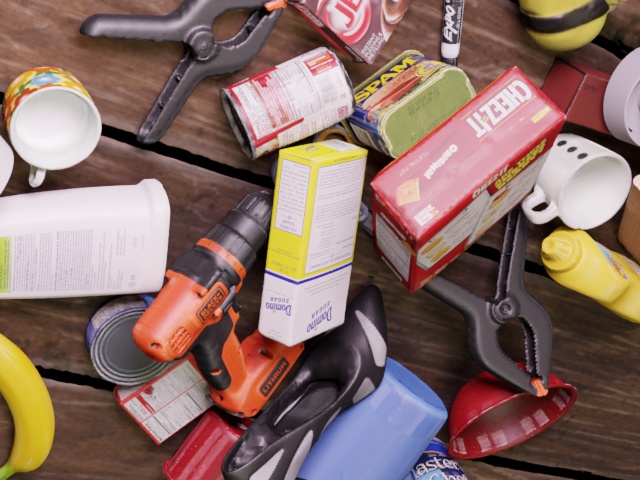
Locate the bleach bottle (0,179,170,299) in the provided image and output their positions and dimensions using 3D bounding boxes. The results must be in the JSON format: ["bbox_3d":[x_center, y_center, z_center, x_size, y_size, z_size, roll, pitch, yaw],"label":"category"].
[{"bbox_3d":[-0.259,0.001,0.907,0.250,0.068,0.103,-2,118,-21],"label":"bleach bottle"}]

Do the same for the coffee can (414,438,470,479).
[{"bbox_3d":[0.132,0.304,1.210,0.102,0.140,0.103,-11,122,-19],"label":"coffee can"}]

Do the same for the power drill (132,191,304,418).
[{"bbox_3d":[-0.078,0.068,0.998,0.184,0.057,0.187,-51,142,-19],"label":"power drill"}]

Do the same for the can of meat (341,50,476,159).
[{"bbox_3d":[0.079,-0.121,0.966,0.102,0.084,0.057,-37,118,-8],"label":"can of meat"}]

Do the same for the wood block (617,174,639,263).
[{"bbox_3d":[0.375,-0.024,1.099,0.090,0.091,0.206,-38,162,0],"label":"wood block"}]

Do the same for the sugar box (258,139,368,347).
[{"bbox_3d":[-0.007,0.001,0.977,0.093,0.048,0.176,-17,123,-54],"label":"sugar box"}]

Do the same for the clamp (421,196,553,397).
[{"bbox_3d":[0.190,0.062,1.108,0.164,0.036,0.210,-34,97,-13],"label":"clamp"}]

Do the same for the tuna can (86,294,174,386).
[{"bbox_3d":[-0.178,0.094,1.014,0.086,0.034,0.086,-11,122,-19],"label":"tuna can"}]

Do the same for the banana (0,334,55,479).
[{"bbox_3d":[-0.287,0.151,0.995,0.069,0.037,0.198,-15,123,-19],"label":"banana"}]

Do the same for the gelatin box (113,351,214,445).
[{"bbox_3d":[-0.149,0.152,1.063,0.089,0.030,0.073,-35,128,-2],"label":"gelatin box"}]

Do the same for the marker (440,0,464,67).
[{"bbox_3d":[0.123,-0.202,0.988,0.020,0.020,0.121,-10,122,-19],"label":"marker"}]

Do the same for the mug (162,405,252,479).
[{"bbox_3d":[-0.091,0.230,1.091,0.117,0.093,0.081,36,95,2],"label":"mug"}]

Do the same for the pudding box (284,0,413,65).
[{"bbox_3d":[0.035,-0.221,0.910,0.090,0.039,0.113,36,82,-36],"label":"pudding box"}]

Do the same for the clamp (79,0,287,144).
[{"bbox_3d":[-0.111,-0.171,0.889,0.171,0.039,0.120,-39,131,-7],"label":"clamp"}]

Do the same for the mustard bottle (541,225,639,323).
[{"bbox_3d":[0.286,0.030,1.124,0.058,0.096,0.191,-49,140,15],"label":"mustard bottle"}]

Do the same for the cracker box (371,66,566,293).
[{"bbox_3d":[0.125,-0.048,0.969,0.164,0.072,0.213,-40,166,-7],"label":"cracker box"}]

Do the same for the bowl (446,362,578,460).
[{"bbox_3d":[0.207,0.186,1.209,0.162,0.055,0.162,-18,148,-12],"label":"bowl"}]

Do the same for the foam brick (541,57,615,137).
[{"bbox_3d":[0.268,-0.143,1.069,0.078,0.051,0.053,13,111,-30],"label":"foam brick"}]

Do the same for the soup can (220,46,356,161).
[{"bbox_3d":[-0.028,-0.121,0.937,0.102,0.069,0.068,-25,125,-10],"label":"soup can"}]

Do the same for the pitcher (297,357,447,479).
[{"bbox_3d":[0.033,0.251,1.140,0.149,0.145,0.243,30,100,-46],"label":"pitcher"}]

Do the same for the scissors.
[{"bbox_3d":[0.042,-0.047,1.043,0.201,0.016,0.096,24,106,-33],"label":"scissors"}]
